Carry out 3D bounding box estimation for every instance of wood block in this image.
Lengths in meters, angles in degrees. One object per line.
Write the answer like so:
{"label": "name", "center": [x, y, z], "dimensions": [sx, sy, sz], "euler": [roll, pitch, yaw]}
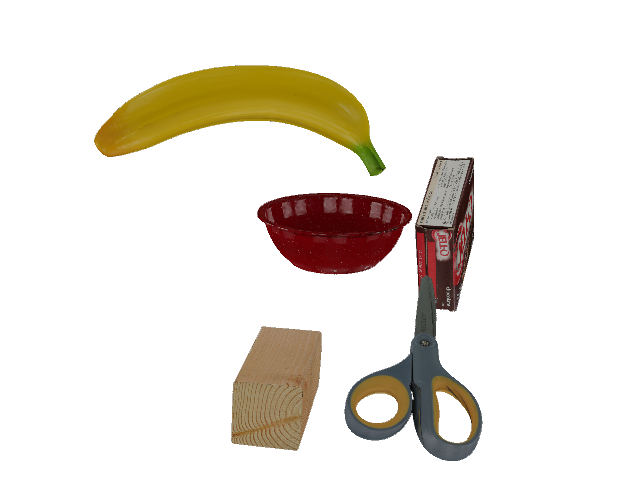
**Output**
{"label": "wood block", "center": [-0.056, 0.196, 1.450], "dimensions": [0.091, 0.090, 0.206], "euler": [5, 16, 6]}

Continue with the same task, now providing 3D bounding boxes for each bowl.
{"label": "bowl", "center": [0.015, -0.004, 1.115], "dimensions": [0.162, 0.055, 0.162], "euler": [0, 17, 0]}

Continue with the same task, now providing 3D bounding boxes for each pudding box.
{"label": "pudding box", "center": [0.110, -0.008, 0.936], "dimensions": [0.039, 0.090, 0.113], "euler": [4, 38, 13]}

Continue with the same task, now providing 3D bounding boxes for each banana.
{"label": "banana", "center": [-0.049, -0.085, 0.709], "dimensions": [0.197, 0.069, 0.037], "euler": [2, -22, -15]}

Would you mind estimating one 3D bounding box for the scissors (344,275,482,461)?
{"label": "scissors", "center": [0.054, 0.080, 0.735], "dimensions": [0.096, 0.016, 0.202], "euler": [-1, 31, -10]}
